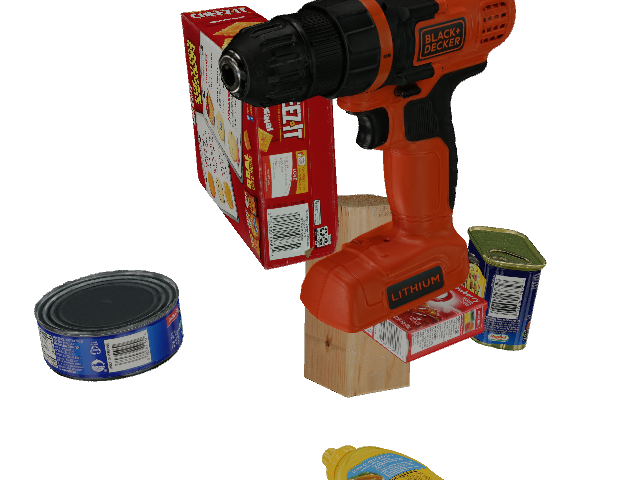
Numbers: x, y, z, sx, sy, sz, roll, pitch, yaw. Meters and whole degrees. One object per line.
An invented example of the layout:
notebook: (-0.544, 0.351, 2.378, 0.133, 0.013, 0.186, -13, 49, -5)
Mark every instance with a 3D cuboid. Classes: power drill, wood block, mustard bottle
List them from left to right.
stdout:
wood block: (0.042, 0.057, 1.183, 0.090, 0.206, 0.091, -5, 12, -33)
power drill: (0.028, -0.046, 0.582, 0.184, 0.188, 0.057, -20, 36, -32)
mustard bottle: (0.068, 0.234, 0.968, 0.096, 0.058, 0.192, -17, 25, -36)

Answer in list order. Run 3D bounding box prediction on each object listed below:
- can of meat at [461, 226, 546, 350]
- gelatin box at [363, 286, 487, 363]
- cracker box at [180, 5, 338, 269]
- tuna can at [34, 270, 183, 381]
can of meat: (0.162, 0.043, 0.976, 0.057, 0.084, 0.102, 6, 18, -6)
gelatin box: (0.064, 0.046, 0.771, 0.073, 0.030, 0.089, -17, 32, -30)
cracker box: (-0.054, -0.096, 0.904, 0.072, 0.164, 0.214, -11, 27, -17)
tuna can: (-0.126, 0.050, 0.642, 0.086, 0.034, 0.086, -4, 22, 1)
